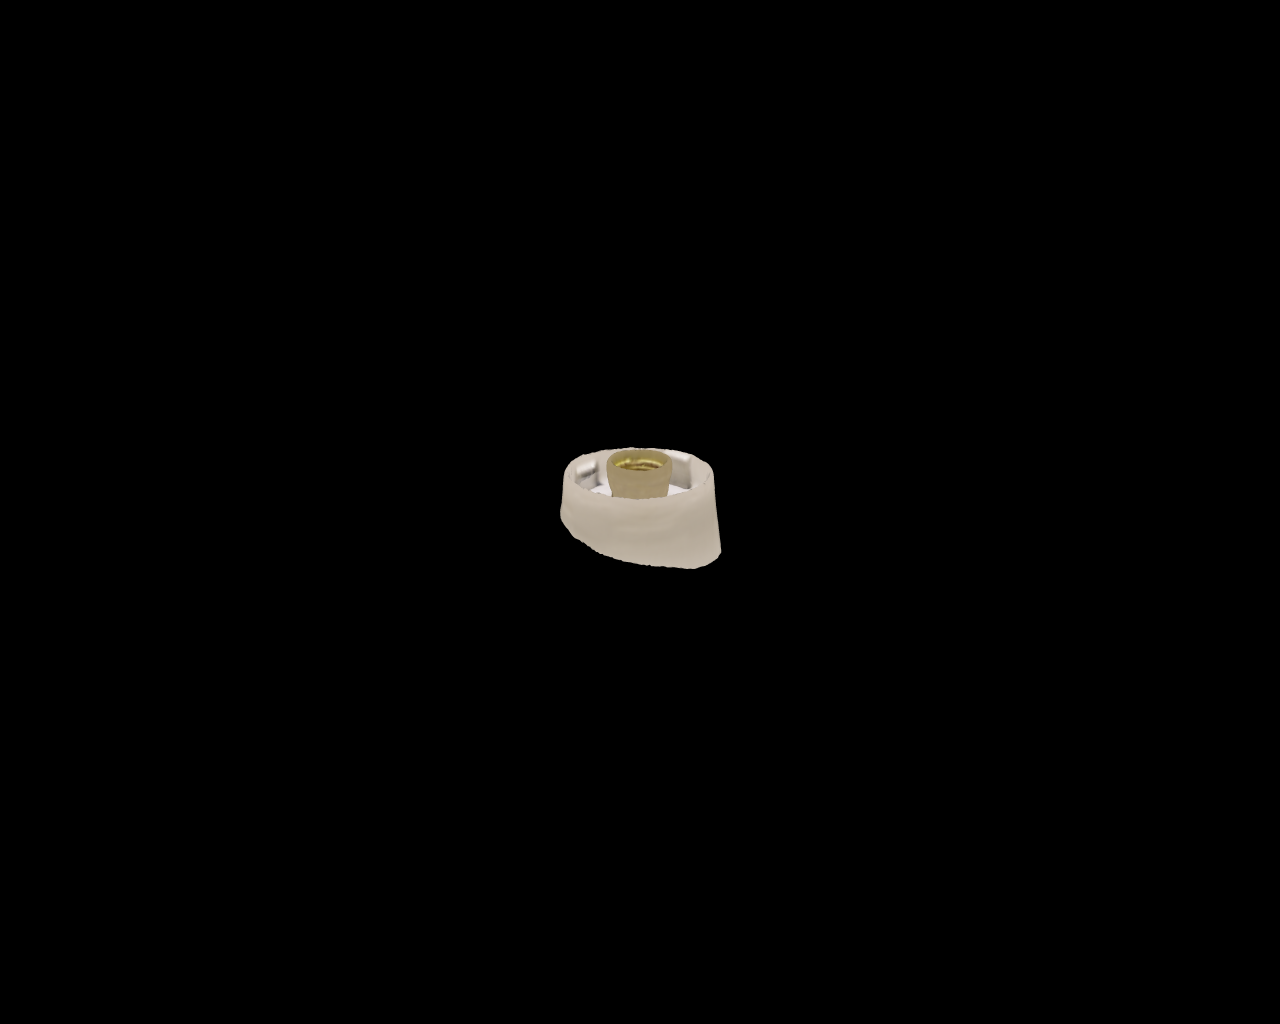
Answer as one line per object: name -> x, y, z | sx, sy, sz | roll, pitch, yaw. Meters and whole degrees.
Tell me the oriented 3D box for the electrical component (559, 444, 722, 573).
electrical component -> 0.001, -0.003, 0.650 | 0.099, 0.064, 0.099 | 0, 22, 0
